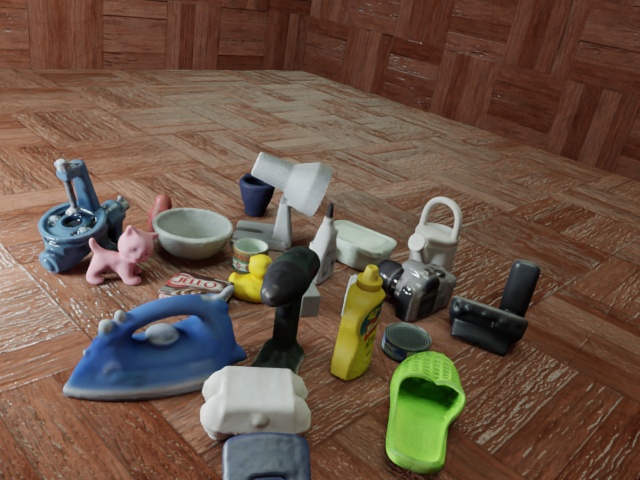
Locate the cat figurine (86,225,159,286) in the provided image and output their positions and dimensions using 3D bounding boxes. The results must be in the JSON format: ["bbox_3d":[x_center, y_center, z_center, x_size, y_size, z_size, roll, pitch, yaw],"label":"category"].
[{"bbox_3d":[-0.369,0.020,1.077,0.128,0.118,0.067,2,26,-17],"label":"cat figurine"}]

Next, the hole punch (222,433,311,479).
[{"bbox_3d":[-0.059,0.286,0.660,0.109,0.091,0.101,3,26,-15],"label":"hole punch"}]

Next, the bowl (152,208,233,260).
[{"bbox_3d":[-0.271,-0.003,1.216,0.167,0.075,0.167,8,25,-4],"label":"bowl"}]

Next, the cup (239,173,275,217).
[{"bbox_3d":[-0.169,-0.114,1.466,0.092,0.095,0.117,-6,29,-31],"label":"cup"}]

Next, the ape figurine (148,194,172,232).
[{"bbox_3d":[-0.351,-0.059,1.283,0.077,0.092,0.076,18,26,18],"label":"ape figurine"}]

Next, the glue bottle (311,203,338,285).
[{"bbox_3d":[0.011,0.004,1.189,0.037,0.173,0.078,22,27,24],"label":"glue bottle"}]

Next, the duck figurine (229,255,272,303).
[{"bbox_3d":[-0.122,0.068,1.106,0.105,0.086,0.077,5,25,-10],"label":"duck figurine"}]

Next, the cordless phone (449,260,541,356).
[{"bbox_3d":[0.327,0.107,1.077,0.147,0.185,0.094,17,26,14],"label":"cordless phone"}]

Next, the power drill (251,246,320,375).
[{"bbox_3d":[-0.054,0.113,0.892,0.075,0.208,0.230,13,25,6],"label":"power drill"}]

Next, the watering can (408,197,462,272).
[{"bbox_3d":[0.255,0.001,1.264,0.100,0.194,0.173,16,26,14],"label":"watering can"}]

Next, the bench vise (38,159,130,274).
[{"bbox_3d":[-0.458,-0.066,1.105,0.121,0.220,0.207,11,25,2],"label":"bench vise"}]

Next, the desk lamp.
[{"bbox_3d":[-0.085,-0.087,1.299,0.203,0.213,0.118,9,25,-3],"label":"desk lamp"}]

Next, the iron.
[{"bbox_3d":[-0.237,0.143,0.837,0.259,0.141,0.118,-7,30,-32],"label":"iron"}]

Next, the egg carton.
[{"bbox_3d":[-0.089,0.230,0.795,0.150,0.069,0.107,5,25,-11],"label":"egg carton"}]

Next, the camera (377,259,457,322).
[{"bbox_3d":[0.187,0.082,1.176,0.144,0.101,0.136,-14,34,-41],"label":"camera"}]
